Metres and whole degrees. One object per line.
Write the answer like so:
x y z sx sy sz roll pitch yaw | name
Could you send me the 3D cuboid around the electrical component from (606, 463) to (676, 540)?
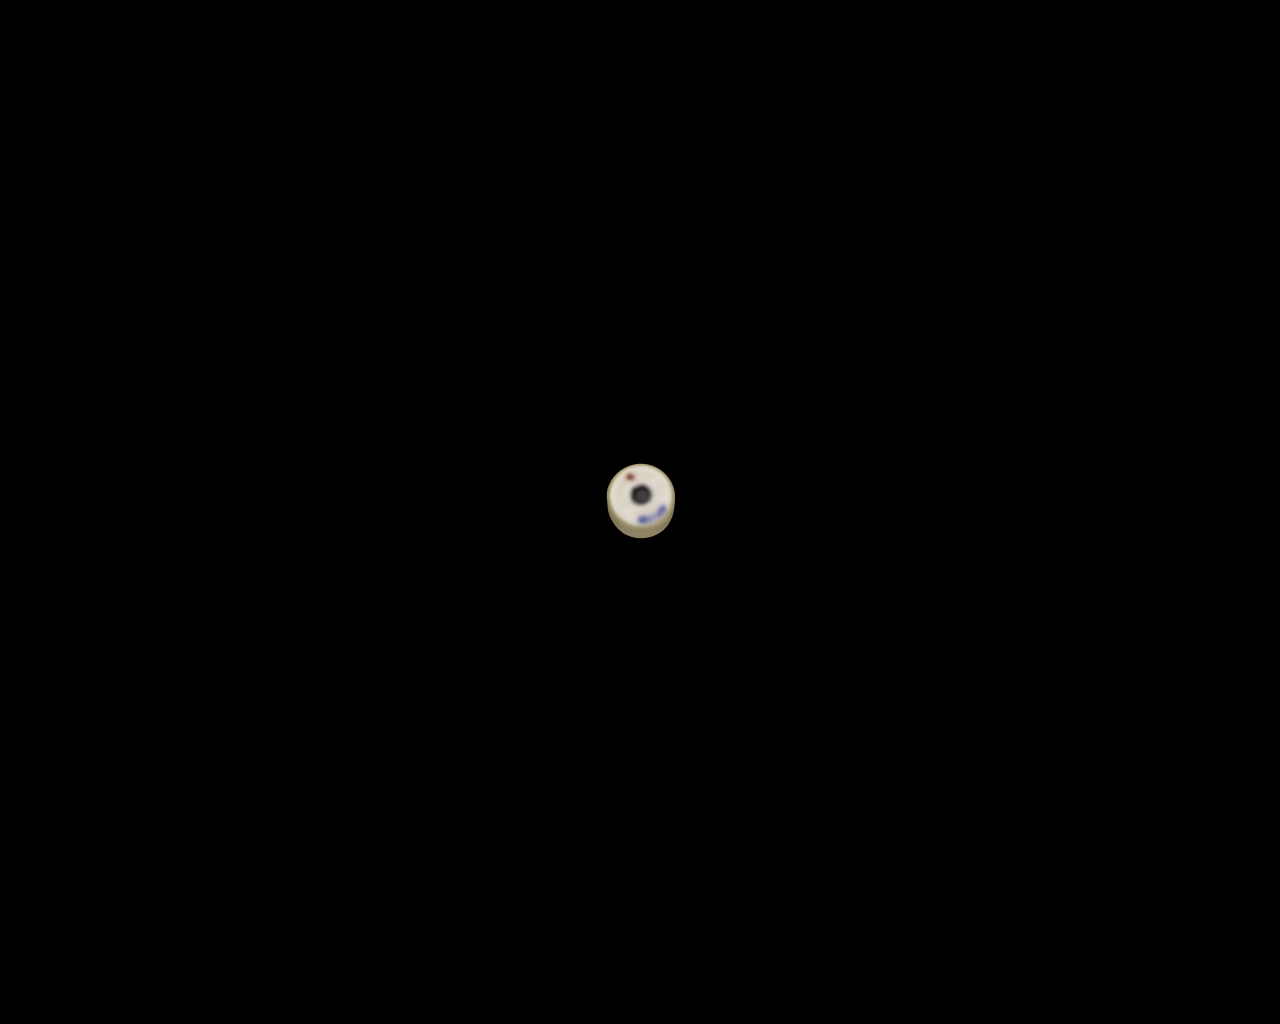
0.001 -0.003 0.650 0.040 0.040 0.078 0 -13 0 | electrical component
